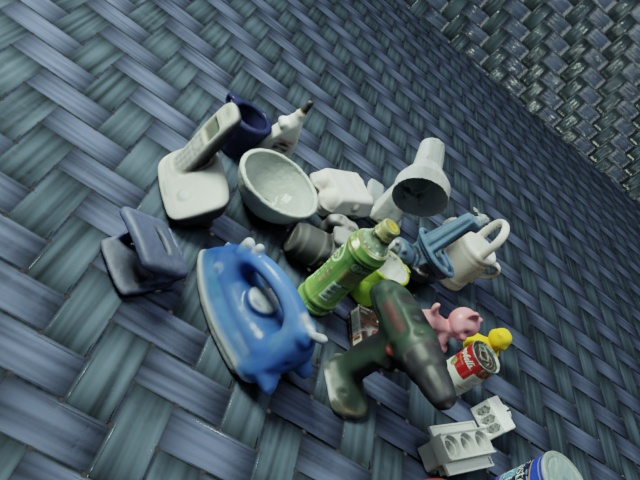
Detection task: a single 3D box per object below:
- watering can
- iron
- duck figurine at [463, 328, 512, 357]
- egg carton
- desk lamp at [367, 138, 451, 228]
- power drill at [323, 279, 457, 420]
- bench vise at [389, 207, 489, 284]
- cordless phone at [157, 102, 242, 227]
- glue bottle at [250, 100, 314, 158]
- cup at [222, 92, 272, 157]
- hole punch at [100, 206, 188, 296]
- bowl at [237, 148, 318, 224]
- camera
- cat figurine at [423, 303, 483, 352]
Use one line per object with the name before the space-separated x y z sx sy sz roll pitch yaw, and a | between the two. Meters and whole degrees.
watering can | 0.343 0.020 1.292 0.173 0.193 0.101 23 40 -28
iron | -0.088 0.084 0.836 0.119 0.141 0.258 -11 63 -50
duck figurine | 0.359 0.217 1.202 0.105 0.086 0.077 7 49 -41
egg carton | 0.045 -0.095 1.217 0.151 0.069 0.107 1 53 -45
desk lamp | 0.195 -0.118 1.267 0.118 0.213 0.203 32 37 -17
power drill | 0.099 0.185 0.865 0.076 0.208 0.229 17 43 -33
bench vise | 0.228 0.020 1.154 0.208 0.219 0.121 -9 61 -49
cordless phone | -0.179 -0.120 0.915 0.094 0.184 0.147 7 49 -41
glue bottle | -0.066 -0.214 1.136 0.078 0.173 0.037 10 47 -39
cup | -0.161 -0.219 1.113 0.117 0.094 0.092 53 36 12
hole punch | -0.238 0.011 0.803 0.101 0.091 0.108 -5 58 -48
bowl | -0.090 -0.087 1.068 0.168 0.074 0.167 27 38 -24
camera | 0.010 0.004 1.053 0.137 0.100 0.143 26 39 -24
cat figurine | 0.258 0.161 1.129 0.128 0.117 0.067 29 37 -21
